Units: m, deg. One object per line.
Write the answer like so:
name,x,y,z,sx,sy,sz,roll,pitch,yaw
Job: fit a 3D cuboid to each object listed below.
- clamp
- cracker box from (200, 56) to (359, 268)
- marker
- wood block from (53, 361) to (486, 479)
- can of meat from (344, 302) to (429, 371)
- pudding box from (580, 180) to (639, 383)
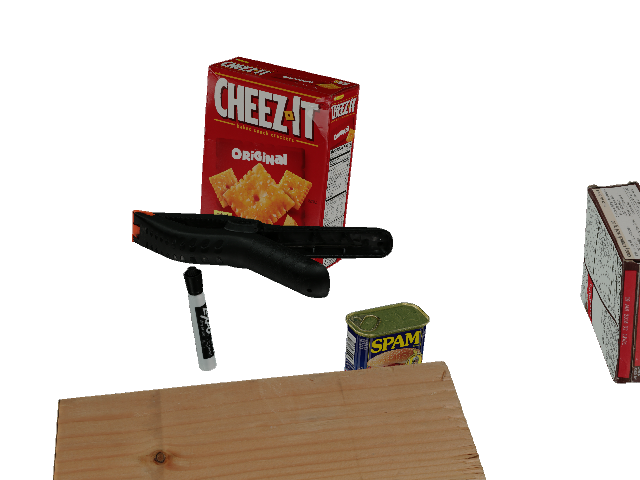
clamp,-0.059,0.005,0.840,0.210,0.036,0.164,7,12,13
cracker box,-0.052,-0.085,1.213,0.164,0.214,0.072,17,26,25
marker,-0.127,0.082,1.121,0.020,0.121,0.020,-5,27,2
wood block,-0.028,0.132,0.556,0.206,0.090,0.091,-4,38,-7
can of meat,0.080,0.132,1.319,0.102,0.084,0.057,-9,29,-24
pudding box,0.198,0.025,0.690,0.039,0.090,0.113,-3,27,1
